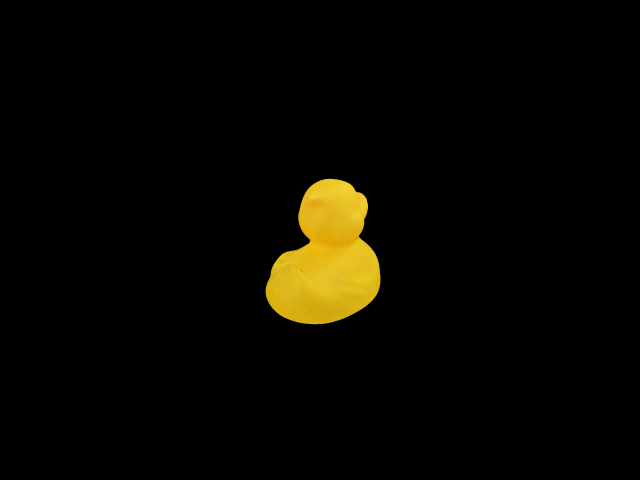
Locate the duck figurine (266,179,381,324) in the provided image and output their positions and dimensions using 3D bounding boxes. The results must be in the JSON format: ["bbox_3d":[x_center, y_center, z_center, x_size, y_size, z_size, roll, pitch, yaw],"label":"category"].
[{"bbox_3d":[0.004,0.001,0.400,0.077,0.086,0.105,16,31,28],"label":"duck figurine"}]
